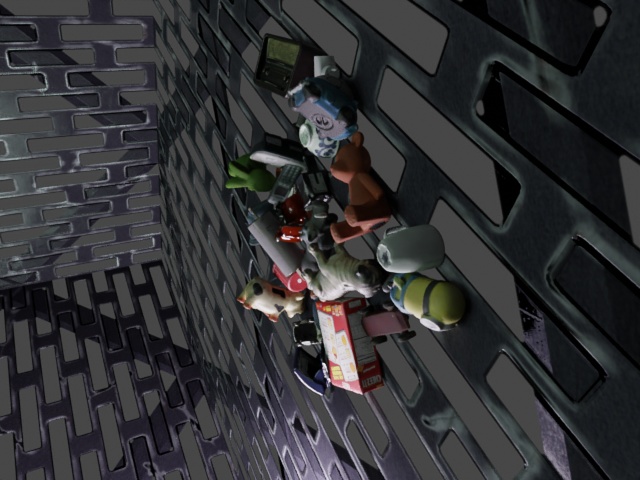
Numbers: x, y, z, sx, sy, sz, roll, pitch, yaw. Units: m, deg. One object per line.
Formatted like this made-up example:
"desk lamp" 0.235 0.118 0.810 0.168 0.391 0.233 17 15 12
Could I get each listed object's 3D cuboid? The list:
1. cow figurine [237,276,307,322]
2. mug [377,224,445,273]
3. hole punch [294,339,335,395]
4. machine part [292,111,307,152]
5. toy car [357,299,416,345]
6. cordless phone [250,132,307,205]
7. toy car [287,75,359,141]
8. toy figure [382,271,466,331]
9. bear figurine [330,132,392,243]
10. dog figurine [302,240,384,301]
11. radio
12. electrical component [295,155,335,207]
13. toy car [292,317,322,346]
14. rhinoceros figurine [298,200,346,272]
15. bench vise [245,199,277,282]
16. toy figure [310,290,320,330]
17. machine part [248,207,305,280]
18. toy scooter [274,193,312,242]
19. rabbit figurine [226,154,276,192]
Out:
"cow figurine" -0.125 0.165 1.552 0.127 0.195 0.086 -60 28 3
"mug" 0.154 0.011 0.976 0.110 0.107 0.080 55 145 37
"hole punch" -0.010 0.333 1.403 0.142 0.092 0.115 -89 -19 -70
"machine part" -0.039 -0.296 1.342 0.138 0.039 0.084 107 148 -48
"toy car" 0.142 0.171 1.130 0.089 0.053 0.202 69 157 7
"cordless phone" -0.124 -0.178 1.418 0.089 0.146 0.184 -102 33 -47
"toy car" 0.016 -0.292 1.138 0.109 0.161 0.103 -18 41 57
"toy figure" 0.186 0.100 0.979 0.180 0.082 0.089 -144 47 -59
"bear figurine" 0.065 -0.111 1.095 0.196 0.132 0.120 67 151 12
"dog figurine" 0.058 0.100 1.209 0.191 0.121 0.172 40 143 46
"radio" -0.081 -0.415 1.301 0.230 0.073 0.131 43 118 54
"electrical component" -0.019 -0.145 1.316 0.119 0.075 0.047 68 152 14
"toy car" -0.028 0.259 1.524 0.202 0.056 0.073 150 114 -62
"rhinoceros figurine" -0.003 -0.004 1.293 0.073 0.112 0.190 -134 48 -55
"bench vise" -0.135 -0.006 1.576 0.224 0.129 0.240 5 123 55
"toy figure" 0.002 0.159 1.417 0.064 0.058 0.154 -29 68 56
"machine part" -0.111 0.010 1.421 0.243 0.079 0.079 53 154 -2
"toy scooter" -0.067 -0.045 1.386 0.184 0.135 0.075 62 151 34
"rabbit figurine" -0.193 -0.196 1.568 0.170 0.159 0.121 42 127 56
